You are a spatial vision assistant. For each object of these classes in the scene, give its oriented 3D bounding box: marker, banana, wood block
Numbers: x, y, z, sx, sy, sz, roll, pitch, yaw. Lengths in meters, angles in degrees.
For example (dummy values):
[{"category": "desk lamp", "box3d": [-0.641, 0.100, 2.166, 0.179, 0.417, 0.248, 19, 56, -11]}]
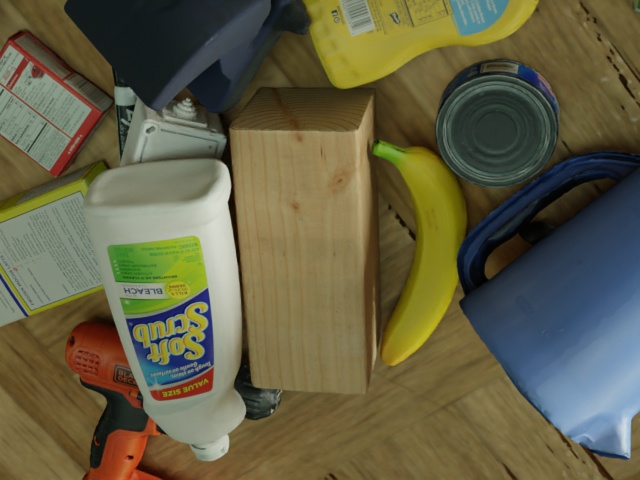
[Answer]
[{"category": "marker", "box3d": [-0.145, -0.087, 0.811, 0.020, 0.020, 0.121, 5, 116, 10]}, {"category": "banana", "box3d": [0.075, 0.008, 0.794, 0.069, 0.037, 0.198, -4, 120, 0]}, {"category": "wood block", "box3d": [-0.006, 0.001, 0.782, 0.090, 0.090, 0.206, 2, 116, 11]}]

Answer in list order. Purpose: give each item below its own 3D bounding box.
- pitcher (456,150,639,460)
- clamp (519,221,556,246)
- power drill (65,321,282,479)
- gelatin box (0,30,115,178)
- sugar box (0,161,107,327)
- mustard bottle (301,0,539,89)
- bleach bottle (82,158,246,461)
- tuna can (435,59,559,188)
[{"category": "pitcher", "box3d": [0.215, 0.010, 0.700, 0.243, 0.145, 0.149, -42, 101, 8]}, {"category": "clamp", "box3d": [0.224, 0.034, 0.778, 0.171, 0.039, 0.120, -11, 112, 12]}, {"category": "power drill", "box3d": [-0.133, 0.168, 0.913, 0.184, 0.057, 0.188, 16, 115, 8]}, {"category": "gelatin box", "box3d": [-0.213, -0.103, 0.812, 0.089, 0.030, 0.073, 38, 118, -7]}, {"category": "sugar box", "box3d": [-0.232, 0.010, 0.864, 0.176, 0.048, 0.093, -17, 112, 23]}, {"category": "mustard bottle", "box3d": [0.085, -0.171, 0.695, 0.192, 0.058, 0.096, -16, 97, 19]}, {"category": "bleach bottle", "box3d": [-0.095, 0.064, 0.781, 0.102, 0.068, 0.251, -4, 125, 8]}, {"category": "tuna can", "box3d": [0.124, -0.080, 0.745, 0.086, 0.033, 0.086, 5, 117, 10]}]
